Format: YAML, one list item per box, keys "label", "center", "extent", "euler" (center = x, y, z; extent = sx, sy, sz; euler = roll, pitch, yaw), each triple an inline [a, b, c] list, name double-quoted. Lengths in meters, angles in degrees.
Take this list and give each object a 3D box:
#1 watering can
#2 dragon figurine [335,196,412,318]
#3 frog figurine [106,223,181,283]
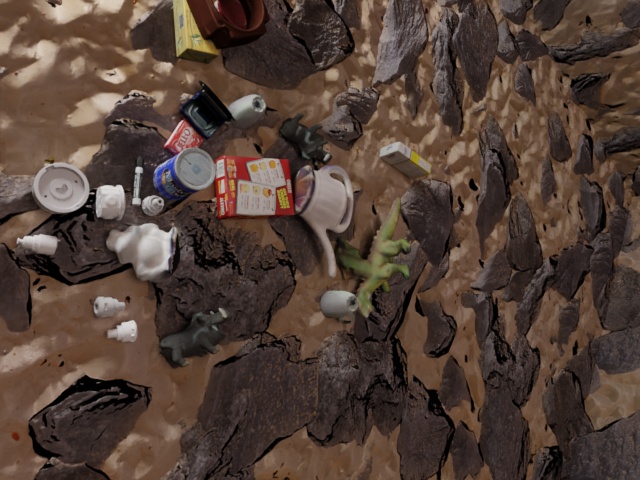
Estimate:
- label: "watering can"
  center: [0.005, -0.078, 1.541]
  extent: [0.222, 0.103, 0.353]
  euler: [23, 66, -33]
- label: "dragon figurine"
  center: [0.162, 0.044, 1.653]
  extent: [0.242, 0.121, 0.415]
  euler: [9, 74, -29]
- label: "frog figurine"
  center: [-0.413, 0.029, 1.206]
  extent: [0.159, 0.122, 0.138]
  euler: [3, 88, -3]
